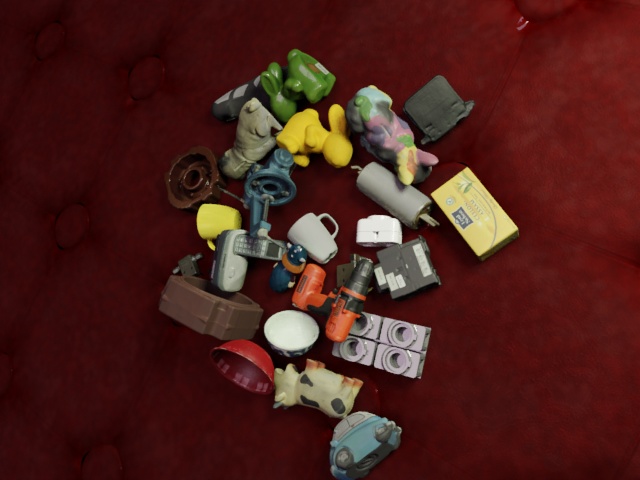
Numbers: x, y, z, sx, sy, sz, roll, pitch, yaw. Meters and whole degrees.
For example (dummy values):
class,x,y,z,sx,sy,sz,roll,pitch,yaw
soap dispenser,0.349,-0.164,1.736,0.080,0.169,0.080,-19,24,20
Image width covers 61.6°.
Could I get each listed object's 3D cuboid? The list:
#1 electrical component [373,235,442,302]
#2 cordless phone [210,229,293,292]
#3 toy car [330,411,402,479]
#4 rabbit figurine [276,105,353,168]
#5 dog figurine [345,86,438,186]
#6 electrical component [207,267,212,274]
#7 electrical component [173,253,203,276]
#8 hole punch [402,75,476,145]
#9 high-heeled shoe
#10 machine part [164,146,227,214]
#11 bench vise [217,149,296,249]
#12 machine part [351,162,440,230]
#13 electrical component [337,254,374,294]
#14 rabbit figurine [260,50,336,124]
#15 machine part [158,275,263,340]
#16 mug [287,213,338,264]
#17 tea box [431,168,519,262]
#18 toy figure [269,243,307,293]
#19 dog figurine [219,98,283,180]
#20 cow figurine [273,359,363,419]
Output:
class,x,y,z,sx,sy,sz,roll,pitch,yaw
electrical component,0.179,0.066,1.154,0.134,0.058,0.115,-22,68,18
cordless phone,-0.159,0.054,1.268,0.089,0.184,0.146,-169,88,-69
toy car,0.080,0.406,1.094,0.161,0.109,0.103,-41,48,1
rabbit figurine,0.010,-0.232,1.273,0.173,0.121,0.162,32,76,29
dog figurine,0.159,-0.214,1.164,0.108,0.191,0.219,-38,47,4
electrical component,-0.220,0.043,1.327,0.075,0.047,0.119,23,88,8
electrical component,-0.340,0.075,1.396,0.094,0.021,0.063,-32,67,13
hole punch,0.255,-0.290,1.200,0.142,0.092,0.115,-39,96,8
high-heeled shoe,-0.176,-0.392,1.427,0.249,0.086,0.145,-34,33,-7
machine part,-0.331,-0.159,1.430,0.180,0.056,0.179,-6,74,22
bench vise,-0.136,-0.093,1.254,0.224,0.128,0.241,-32,44,39
machine part,0.165,-0.099,1.189,0.243,0.079,0.079,39,95,27
electrical component,0.078,0.083,1.203,0.078,0.045,0.102,-24,64,47
rabbit figurine,-0.073,-0.366,1.320,0.159,0.121,0.170,37,123,-11
machine part,-0.249,0.153,1.238,0.202,0.201,0.087,24,91,26
mug,-0.003,-0.004,1.245,0.109,0.080,0.107,-36,74,-20
tea box,0.321,-0.053,1.114,0.098,0.068,0.170,-38,67,10
toy figure,-0.070,0.060,1.231,0.064,0.058,0.154,32,129,-4
dog figurine,-0.189,-0.243,1.329,0.190,0.172,0.121,-41,54,2
cow figurine,-0.019,0.327,1.167,0.195,0.085,0.127,17,79,25
